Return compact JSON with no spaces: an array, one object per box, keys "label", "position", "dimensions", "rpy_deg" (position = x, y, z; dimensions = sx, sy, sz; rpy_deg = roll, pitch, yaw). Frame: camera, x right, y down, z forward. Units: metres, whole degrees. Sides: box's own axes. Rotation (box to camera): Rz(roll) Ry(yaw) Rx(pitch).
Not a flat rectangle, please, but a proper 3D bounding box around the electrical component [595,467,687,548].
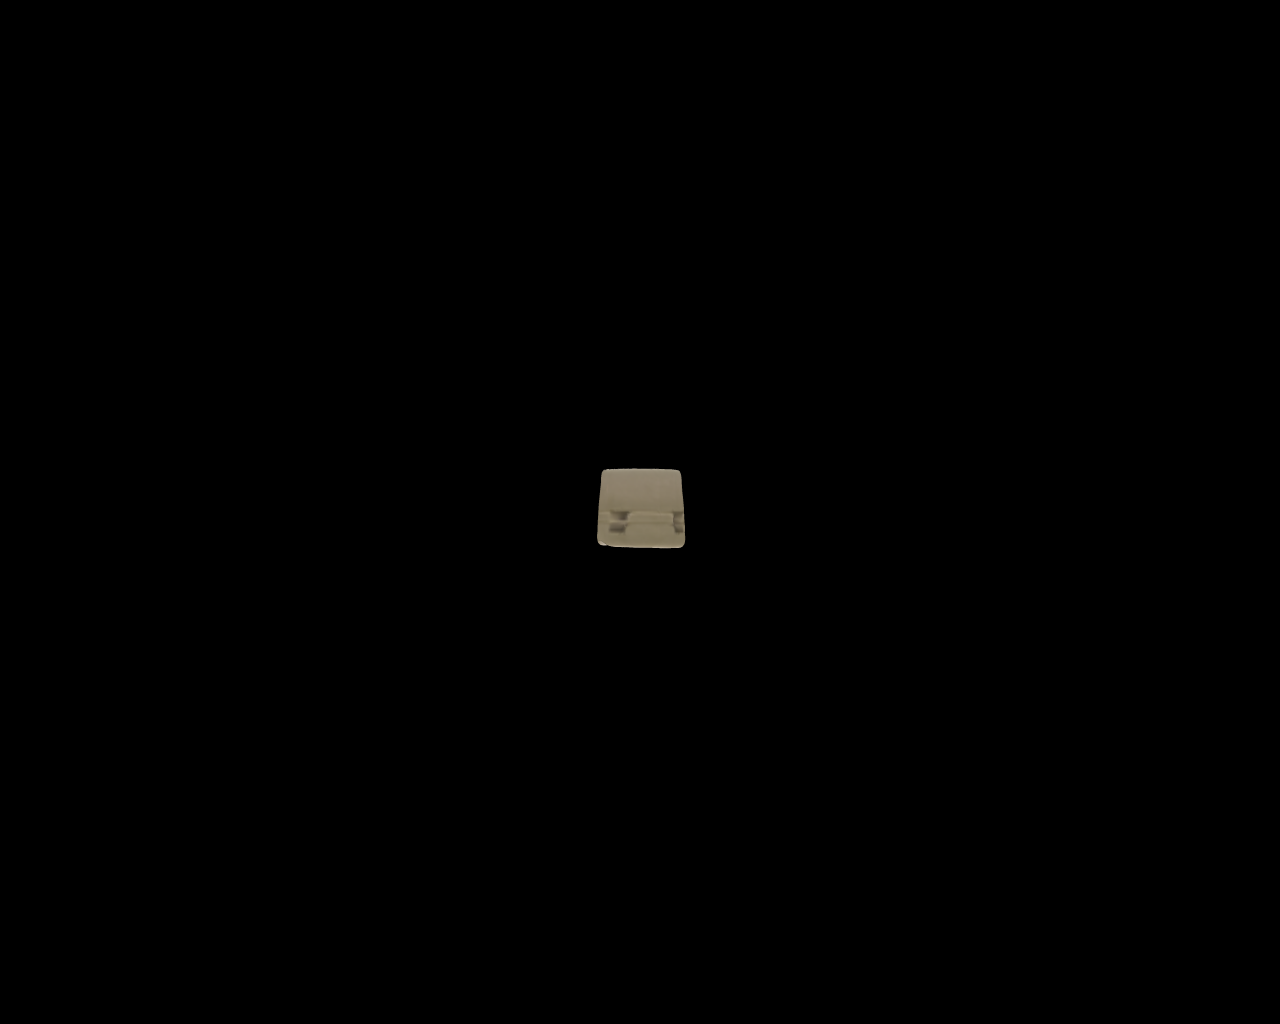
[{"label":"electrical component","position":[0.001,-0.003,0.650],"dimensions":[0.055,0.047,0.055],"rpy_deg":[0,0,0]}]
